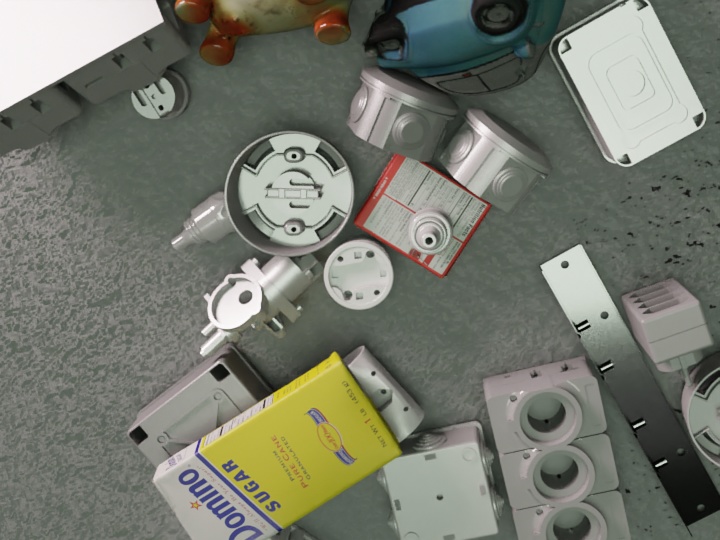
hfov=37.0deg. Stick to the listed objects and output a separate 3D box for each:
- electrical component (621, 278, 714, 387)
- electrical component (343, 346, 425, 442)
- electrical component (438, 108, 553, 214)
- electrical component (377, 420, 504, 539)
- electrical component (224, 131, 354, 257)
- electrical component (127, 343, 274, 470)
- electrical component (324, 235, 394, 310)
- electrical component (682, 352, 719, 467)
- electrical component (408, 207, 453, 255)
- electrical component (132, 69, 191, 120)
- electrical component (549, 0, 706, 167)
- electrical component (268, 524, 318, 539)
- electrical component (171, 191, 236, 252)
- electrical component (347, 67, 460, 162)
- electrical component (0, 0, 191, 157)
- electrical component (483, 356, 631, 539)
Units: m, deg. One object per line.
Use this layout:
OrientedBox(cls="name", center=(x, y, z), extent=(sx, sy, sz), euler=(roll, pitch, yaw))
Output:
OrientedBox(cls="electrical component", center=(0.249, 0.056, 0.856), extent=(0.047, 0.083, 0.075), euler=(-20, 100, 7))
OrientedBox(cls="electrical component", center=(0.000, 0.117, 0.902), extent=(0.079, 0.043, 0.077), euler=(-41, 97, 10))
OrientedBox(cls="electrical component", center=(0.105, -0.086, 0.835), extent=(0.080, 0.080, 0.051), euler=(34, 107, -5))
OrientedBox(cls="electrical component", center=(0.068, 0.183, 0.909), extent=(0.100, 0.048, 0.099), euler=(-13, 98, 8))
OrientedBox(cls="electrical component", center=(-0.053, -0.063, 0.855), extent=(0.099, 0.064, 0.099), euler=(1, 103, 3))
OrientedBox(cls="electrical component", center=(-0.118, 0.138, 0.905), extent=(0.109, 0.056, 0.108), euler=(-38, 98, 10))
OrientedBox(cls="electrical component", center=(0.000, 0.000, 0.874), extent=(0.055, 0.047, 0.055), euler=(1, 102, 3))
OrientedBox(cls="electrical component", center=(0.315, 0.114, 0.875), extent=(0.099, 0.064, 0.099), euler=(1, 102, 3))
OrientedBox(cls="electrical component", center=(0.054, -0.028, 0.827), extent=(0.035, 0.061, 0.035), euler=(1, 102, 5))
OrientedBox(cls="electrical component", center=(-0.159, -0.138, 0.853), extent=(0.040, 0.046, 0.040), euler=(1, 102, 3))
OrientedBox(cls="electrical component", center=(0.204, -0.145, 0.828), extent=(0.078, 0.057, 0.113), euler=(-29, 99, 8))
OrientedBox(cls="electrical component", center=(-0.063, 0.280, 0.930), extent=(0.150, 0.061, 0.089), euler=(34, 102, -5))
OrientedBox(cls="electrical component", center=(-0.127, -0.036, 0.880), extent=(0.061, 0.035, 0.035), euler=(-33, 99, 12))
OrientedBox(cls="electrical component", center=(0.032, -0.122, 0.831), extent=(0.080, 0.080, 0.051), euler=(23, 108, -2))
OrientedBox(cls="electrical component", center=(-0.233, -0.172, 0.819), extent=(0.186, 0.060, 0.105), euler=(-26, 70, 8))
OrientedBox(cls="electrical component", center=(0.163, 0.159, 0.893), extent=(0.089, 0.061, 0.150), euler=(-13, 101, 6))
